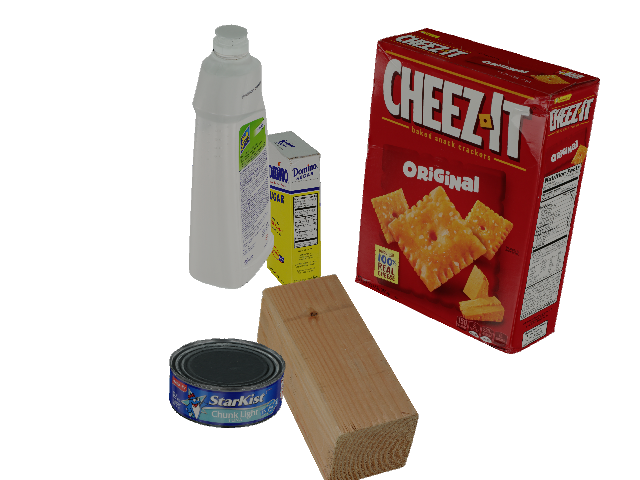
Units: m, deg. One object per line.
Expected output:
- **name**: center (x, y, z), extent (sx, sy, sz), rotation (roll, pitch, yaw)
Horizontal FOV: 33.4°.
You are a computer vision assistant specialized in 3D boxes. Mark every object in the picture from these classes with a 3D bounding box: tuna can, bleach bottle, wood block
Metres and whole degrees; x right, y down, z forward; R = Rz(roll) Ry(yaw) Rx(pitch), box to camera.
- **tuna can**: center (-0.070, 0.105, 0.791), extent (0.086, 0.034, 0.086), rotation (4, 18, -1)
- **bleach bottle**: center (-0.081, -0.081, 0.991), extent (0.068, 0.251, 0.102), rotation (14, 36, 14)
- **wood block**: center (0.013, 0.143, 1.123), extent (0.090, 0.090, 0.206), rotation (-11, 45, -20)

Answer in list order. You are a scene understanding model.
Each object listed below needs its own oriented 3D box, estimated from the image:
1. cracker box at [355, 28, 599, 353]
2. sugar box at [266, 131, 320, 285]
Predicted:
- **cracker box**: center (0.113, -0.040, 0.833), extent (0.164, 0.214, 0.071), rotation (26, 34, 37)
- **sugar box**: center (-0.034, -0.032, 1.271), extent (0.048, 0.176, 0.093), rotation (-13, 26, -20)
